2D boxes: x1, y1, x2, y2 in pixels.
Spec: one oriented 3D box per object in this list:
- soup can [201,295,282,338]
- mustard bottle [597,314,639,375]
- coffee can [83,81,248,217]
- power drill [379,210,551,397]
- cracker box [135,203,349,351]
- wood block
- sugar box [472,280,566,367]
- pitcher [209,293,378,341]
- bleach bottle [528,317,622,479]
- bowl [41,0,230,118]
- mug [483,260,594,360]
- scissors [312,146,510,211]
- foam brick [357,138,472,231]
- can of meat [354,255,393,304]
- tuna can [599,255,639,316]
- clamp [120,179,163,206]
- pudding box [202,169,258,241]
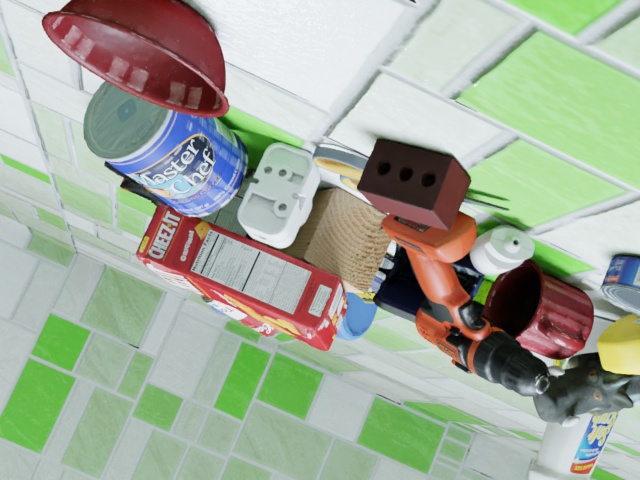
[{"bbox_3d":[-0.088,0.069,1.316,0.102,0.068,0.069,32,166,-29],"label":"soup can"},{"bbox_3d":[0.355,0.100,0.996,0.096,0.058,0.192,-14,-177,-24],"label":"mustard bottle"},{"bbox_3d":[-0.150,-0.096,1.056,0.103,0.103,0.140,16,167,34],"label":"coffee can"},{"bbox_3d":[0.139,0.057,1.043,0.185,0.057,0.187,27,146,52],"label":"power drill"},{"bbox_3d":[-0.080,0.046,1.177,0.214,0.072,0.164,22,170,9],"label":"cracker box"},{"bbox_3d":[-0.009,0.001,1.252,0.090,0.091,0.206,30,168,-22],"label":"wood block"},{"bbox_3d":[0.216,0.095,1.297,0.176,0.048,0.093,21,148,26],"label":"sugar box"},{"bbox_3d":[-0.033,0.067,1.562,0.243,0.149,0.145,13,149,33],"label":"pitcher"},{"bbox_3d":[0.298,0.220,1.228,0.068,0.251,0.102,15,166,39],"label":"bleach bottle"},{"bbox_3d":[-0.136,-0.159,0.853,0.162,0.055,0.162,23,169,4],"label":"bowl"},{"bbox_3d":[0.237,0.082,1.115,0.081,0.093,0.117,23,-169,-25],"label":"mug"},{"bbox_3d":[0.087,-0.047,1.026,0.202,0.016,0.096,20,169,17],"label":"scissors"},{"bbox_3d":[0.082,-0.048,0.933,0.078,0.053,0.051,17,167,30],"label":"foam brick"},{"bbox_3d":[0.058,0.040,1.393,0.083,0.057,0.102,32,166,-24],"label":"can of meat"},{"bbox_3d":[0.302,0.046,0.974,0.086,0.033,0.086,23,169,4],"label":"tuna can"},{"bbox_3d":[-0.222,-0.065,1.514,0.172,0.039,0.120,19,166,22],"label":"clamp"},{"bbox_3d":[-0.116,-0.046,1.251,0.113,0.090,0.039,20,168,15],"label":"pudding box"}]
